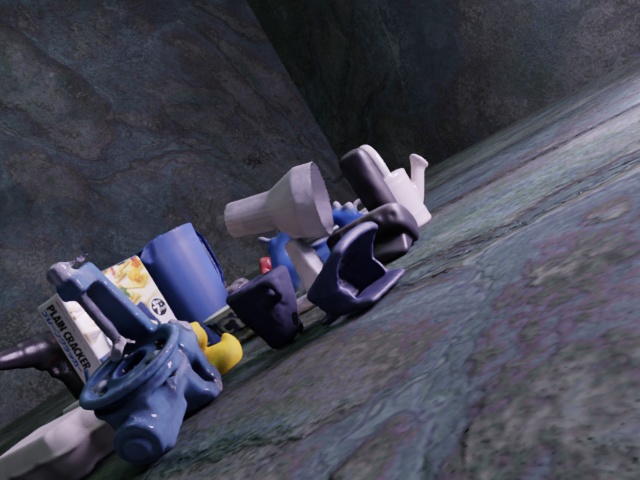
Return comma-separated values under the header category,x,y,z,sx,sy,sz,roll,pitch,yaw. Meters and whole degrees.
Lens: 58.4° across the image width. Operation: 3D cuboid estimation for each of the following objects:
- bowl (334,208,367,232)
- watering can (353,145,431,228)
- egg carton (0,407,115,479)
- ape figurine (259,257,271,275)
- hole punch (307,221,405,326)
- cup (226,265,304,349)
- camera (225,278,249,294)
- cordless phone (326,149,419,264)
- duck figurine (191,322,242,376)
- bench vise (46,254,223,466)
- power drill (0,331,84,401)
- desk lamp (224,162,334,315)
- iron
category,x,y,z,sx,sy,sz,roll,pitch,yaw
bowl,0.100,-0.026,1.325,0.167,0.075,0.167,-30,3,2
watering can,0.137,-0.107,1.144,0.173,0.194,0.100,-32,4,-30
egg carton,-0.329,0.267,0.719,0.150,0.069,0.107,-29,3,18
ape figurine,-0.130,0.087,1.515,0.076,0.092,0.078,-30,3,14
hole punch,0.034,0.041,0.721,0.101,0.091,0.109,-28,4,39
cup,-0.058,0.091,0.748,0.092,0.095,0.117,-32,4,-25
camera,-0.206,0.136,1.358,0.143,0.101,0.137,-29,3,21
cordless phone,0.064,-0.046,0.948,0.147,0.185,0.094,-29,4,19
duck figurine,-0.169,0.157,0.816,0.105,0.086,0.077,-33,4,-38
bench vise,-0.213,0.116,0.636,0.121,0.220,0.207,-31,3,-7
power drill,-0.549,0.285,1.215,0.075,0.208,0.230,-29,4,27
desk lamp,-0.049,0.005,0.936,0.203,0.213,0.118,-30,4,14
iron,0.010,0.004,1.068,0.258,0.141,0.119,-30,3,16
